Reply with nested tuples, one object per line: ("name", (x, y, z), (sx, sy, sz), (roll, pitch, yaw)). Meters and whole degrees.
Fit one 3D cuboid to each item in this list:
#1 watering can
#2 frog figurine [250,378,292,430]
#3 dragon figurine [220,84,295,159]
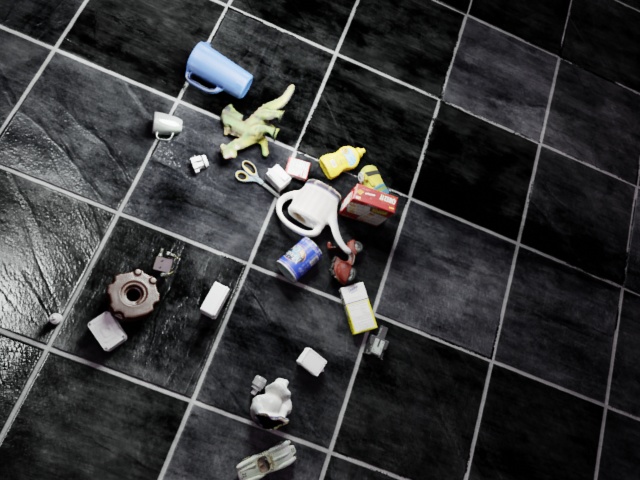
("watering can", (0.006, -0.098, 1.938), (0.349, 0.102, 0.227), (28, 70, 13))
("frog figurine", (-0.162, 0.549, 1.739), (0.137, 0.120, 0.163), (5, 38, -2))
("dragon figurine", (-0.269, -0.472, 2.013), (0.243, 0.120, 0.417), (18, 67, 2))
